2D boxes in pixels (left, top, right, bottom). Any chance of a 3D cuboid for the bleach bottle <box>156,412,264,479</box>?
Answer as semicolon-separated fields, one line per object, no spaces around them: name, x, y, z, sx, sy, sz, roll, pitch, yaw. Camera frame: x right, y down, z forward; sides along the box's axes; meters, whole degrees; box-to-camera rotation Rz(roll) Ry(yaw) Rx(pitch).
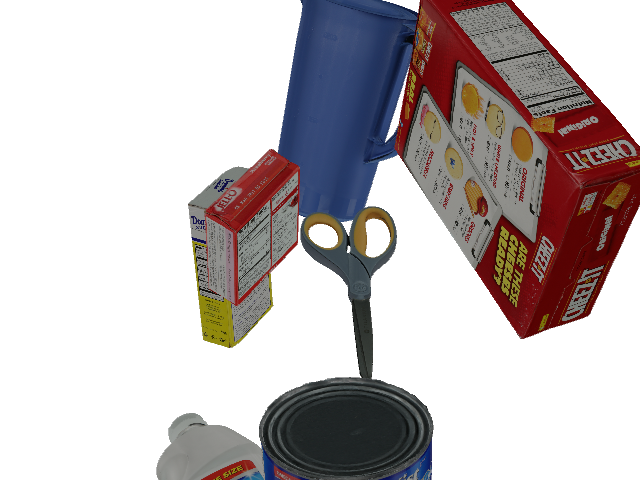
bleach bottle;-0.061;0.205;0.717;0.102;0.068;0.251;-16;34;-18

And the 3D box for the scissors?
scissors;0.016;0.036;0.916;0.096;0.016;0.201;11;43;8

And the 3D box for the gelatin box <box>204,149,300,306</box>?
gelatin box;-0.047;-0.009;0.742;0.030;0.089;0.073;30;56;20

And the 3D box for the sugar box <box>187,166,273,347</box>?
sugar box;-0.094;0.018;1.141;0.048;0.176;0.093;12;35;25

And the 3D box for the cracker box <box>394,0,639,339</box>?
cracker box;0.139;-0.063;0.786;0.072;0.214;0.164;-16;-37;-19

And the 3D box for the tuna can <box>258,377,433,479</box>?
tuna can;0.013;0.105;0.530;0.086;0.034;0.086;-2;25;1

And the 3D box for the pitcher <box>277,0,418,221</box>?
pitcher;0.030;-0.144;1.167;0.145;0.243;0.149;10;20;-9
